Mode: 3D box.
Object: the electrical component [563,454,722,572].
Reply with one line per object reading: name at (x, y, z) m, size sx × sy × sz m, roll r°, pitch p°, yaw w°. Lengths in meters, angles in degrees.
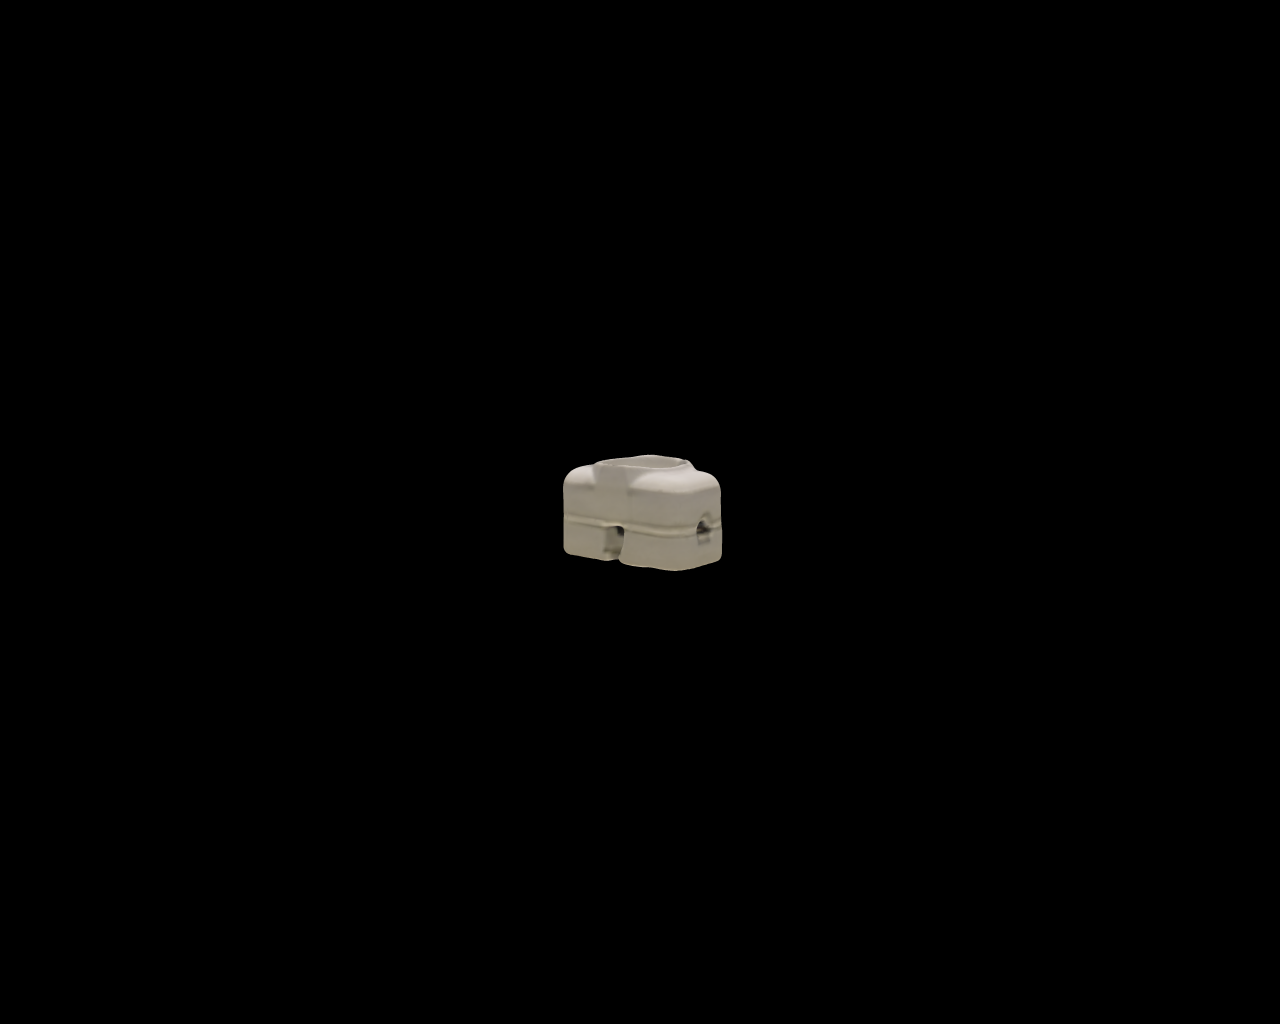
electrical component at (0.001, -0.003, 0.650) m, size 0.095 × 0.059 × 0.054 m, roll 8°, pitch 13°, yaw 39°
